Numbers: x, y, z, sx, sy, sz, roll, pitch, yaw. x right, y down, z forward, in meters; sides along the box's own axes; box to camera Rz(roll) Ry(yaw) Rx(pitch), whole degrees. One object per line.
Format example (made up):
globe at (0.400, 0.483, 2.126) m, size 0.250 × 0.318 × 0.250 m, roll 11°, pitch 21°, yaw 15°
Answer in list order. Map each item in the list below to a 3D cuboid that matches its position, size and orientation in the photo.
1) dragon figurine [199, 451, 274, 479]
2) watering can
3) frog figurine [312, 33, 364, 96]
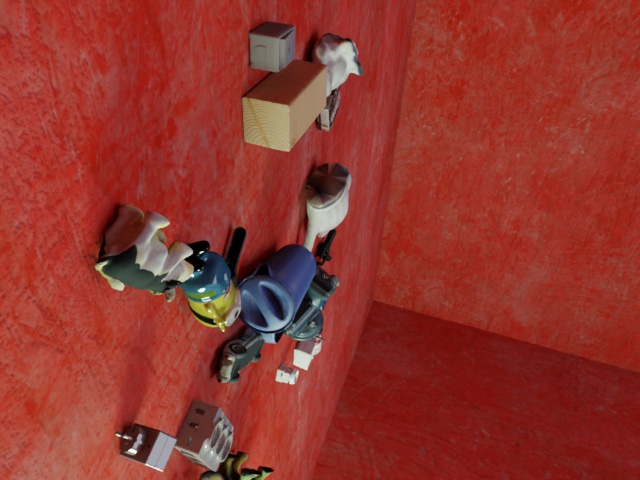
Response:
dragon figurine at (-0.227, 0.619, 1.173) m, size 0.245 × 0.123 × 0.405 m, roll -66°, pitch 156°, yaw -10°
watering can at (0.004, -0.072, 1.434) m, size 0.354 × 0.104 × 0.219 m, roll -60°, pitch 162°, yaw -25°
frog figurine at (0.007, -0.388, 1.176) m, size 0.160 × 0.123 × 0.136 m, roll -37°, pitch 169°, yaw -7°
